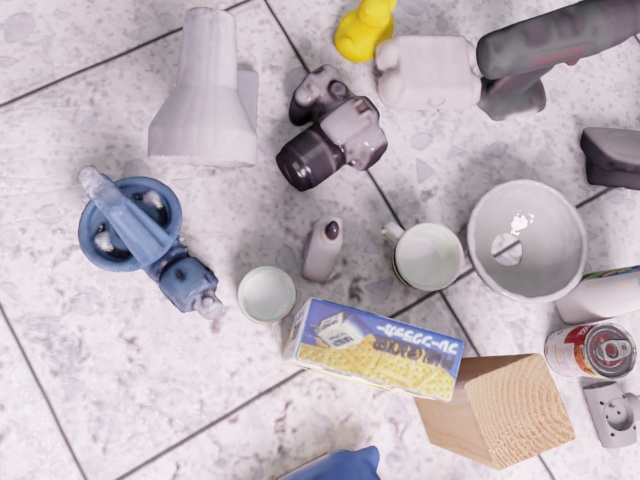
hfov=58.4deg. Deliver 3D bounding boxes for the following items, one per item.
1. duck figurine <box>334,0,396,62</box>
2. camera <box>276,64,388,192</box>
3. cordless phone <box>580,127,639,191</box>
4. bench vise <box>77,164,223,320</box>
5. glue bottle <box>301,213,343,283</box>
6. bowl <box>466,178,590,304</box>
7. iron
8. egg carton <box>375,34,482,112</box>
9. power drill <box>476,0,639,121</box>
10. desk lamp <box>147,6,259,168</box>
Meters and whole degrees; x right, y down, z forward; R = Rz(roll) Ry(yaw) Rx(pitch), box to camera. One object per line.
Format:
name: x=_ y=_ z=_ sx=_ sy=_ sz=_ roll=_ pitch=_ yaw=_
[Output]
duck figurine: x=0.068 y=-0.308 z=0.807 sx=0.077 sy=0.086 sz=0.105 roll=44 pitch=76 yaw=4
camera: x=0.001 y=-0.141 z=0.754 sx=0.137 sy=0.100 sz=0.143 roll=-38 pitch=85 yaw=-13
cordless phone: x=0.456 y=-0.137 z=0.767 sx=0.147 sy=0.185 sz=0.094 roll=1 pitch=77 yaw=-7
bench vise: x=-0.183 y=-0.006 z=0.640 sx=0.207 sy=0.219 sz=0.121 roll=28 pitch=76 yaw=0
glue bottle: x=0.006 y=0.002 z=0.686 sx=0.037 sy=0.173 sz=0.078 roll=10 pitch=76 yaw=-4
bowl: x=0.265 y=0.007 z=0.769 sx=0.167 sy=0.074 sz=0.167 roll=2 pitch=77 yaw=-7
iron: x=-0.025 y=0.331 z=0.626 sx=0.258 sy=0.141 sz=0.118 roll=-24 pitch=81 yaw=-11
egg carton: x=0.152 y=-0.234 z=0.810 sx=0.150 sy=0.069 sz=0.107 roll=-3 pitch=78 yaw=-8
power drill: x=0.302 y=-0.241 z=0.759 sx=0.230 sy=0.208 sz=0.075 roll=-15 pitch=80 yaw=-10
desk lamp: x=-0.131 y=-0.160 z=0.684 sx=0.118 sy=0.213 sz=0.203 roll=3 pitch=77 yaw=-6
